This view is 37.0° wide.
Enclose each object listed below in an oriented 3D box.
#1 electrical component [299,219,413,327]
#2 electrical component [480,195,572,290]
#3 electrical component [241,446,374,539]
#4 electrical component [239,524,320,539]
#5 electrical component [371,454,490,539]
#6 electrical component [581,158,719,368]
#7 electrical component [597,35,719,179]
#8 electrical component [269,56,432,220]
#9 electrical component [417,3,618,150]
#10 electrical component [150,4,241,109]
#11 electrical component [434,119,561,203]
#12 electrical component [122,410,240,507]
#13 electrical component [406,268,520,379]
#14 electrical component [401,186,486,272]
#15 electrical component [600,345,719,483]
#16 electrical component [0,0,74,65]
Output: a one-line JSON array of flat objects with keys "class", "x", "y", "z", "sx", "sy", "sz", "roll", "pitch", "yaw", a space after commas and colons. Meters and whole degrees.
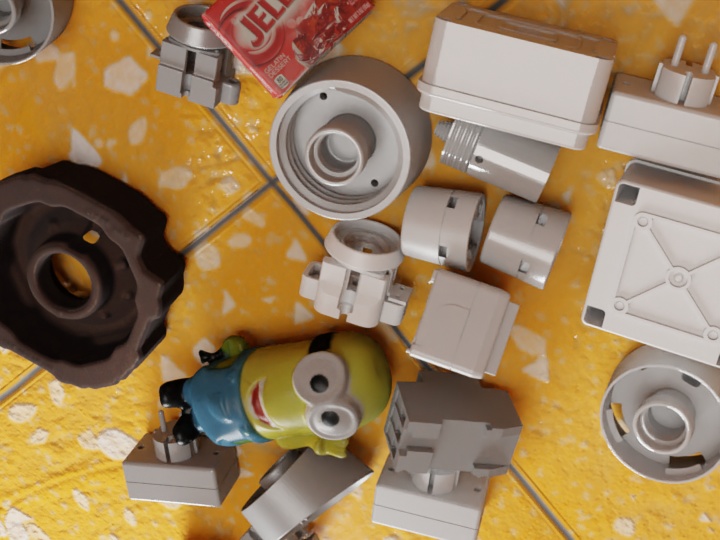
[{"class": "electrical component", "x": 0.000, "y": 0.000, "z": 0.772, "sx": 0.078, "sy": 0.058, "sz": 0.057, "roll": 17, "pitch": 121, "yaw": 8}, {"class": "electrical component", "x": 0.112, "y": -0.021, "z": 0.731, "sx": 0.047, "sy": 0.055, "sz": 0.055, "roll": 21, "pitch": 118, "yaw": 10}, {"class": "electrical component", "x": -0.043, "y": 0.174, "z": 0.845, "sx": 0.064, "sy": 0.099, "sz": 0.099, "roll": 45, "pitch": 118, "yaw": 0}, {"class": "electrical component", "x": -0.065, "y": 0.228, "z": 0.904, "sx": 0.055, "sy": 0.048, "sz": 0.066, "roll": 42, "pitch": 118, "yaw": 3}, {"class": "electrical component", "x": 0.058, "y": 0.163, "z": 0.836, "sx": 0.083, "sy": 0.047, "sz": 0.075, "roll": 12, "pitch": 117, "yaw": 11}, {"class": "electrical component", "x": 0.211, "y": -0.005, "z": 0.699, "sx": 0.109, "sy": 0.056, "sz": 0.108, "roll": 18, "pitch": 118, "yaw": 18}, {"class": "electrical component", "x": 0.199, "y": -0.107, "z": 0.669, "sx": 0.083, "sy": 0.047, "sz": 0.075, "roll": 16, "pitch": 118, "yaw": 9}, {"class": "electrical component", "x": -0.010, "y": -0.086, "z": 0.733, "sx": 0.108, "sy": 0.060, "sz": 0.108, "roll": 6, "pitch": 116, "yaw": 14}, {"class": "electrical component", "x": 0.099, "y": -0.122, "z": 0.674, "sx": 0.113, "sy": 0.078, "sz": 0.057, "roll": 16, "pitch": 114, "yaw": 9}, {"class": "electrical component", "x": -0.111, "y": -0.149, "z": 0.742, "sx": 0.066, "sy": 0.048, "sz": 0.055, "roll": 19, "pitch": 125, "yaw": 6}, {"class": "electrical component", "x": 0.088, "y": -0.080, "z": 0.716, "sx": 0.081, "sy": 0.043, "sz": 0.043, "roll": 23, "pitch": 118, "yaw": 5}, {"class": "electrical component", "x": -0.151, "y": 0.149, "z": 0.890, "sx": 0.083, "sy": 0.047, "sz": 0.075, "roll": 1, "pitch": 114, "yaw": 16}, {"class": "electrical component", "x": 0.073, "y": 0.039, "z": 0.752, "sx": 0.061, "sy": 0.096, "sz": 0.061, "roll": 19, "pitch": 89, "yaw": 7}, {"class": "electrical component", "x": 0.058, "y": -0.030, "z": 0.743, "sx": 0.047, "sy": 0.055, "sz": 0.055, "roll": 12, "pitch": 117, "yaw": 15}, {"class": "electrical component", "x": 0.222, "y": 0.100, "z": 0.763, "sx": 0.099, "sy": 0.064, "sz": 0.099, "roll": 10, "pitch": 112, "yaw": 26}, {"class": "electrical component", "x": -0.255, "y": -0.198, "z": 0.764, "sx": 0.099, "sy": 0.064, "sz": 0.099, "roll": 3, "pitch": 124, "yaw": 4}]
